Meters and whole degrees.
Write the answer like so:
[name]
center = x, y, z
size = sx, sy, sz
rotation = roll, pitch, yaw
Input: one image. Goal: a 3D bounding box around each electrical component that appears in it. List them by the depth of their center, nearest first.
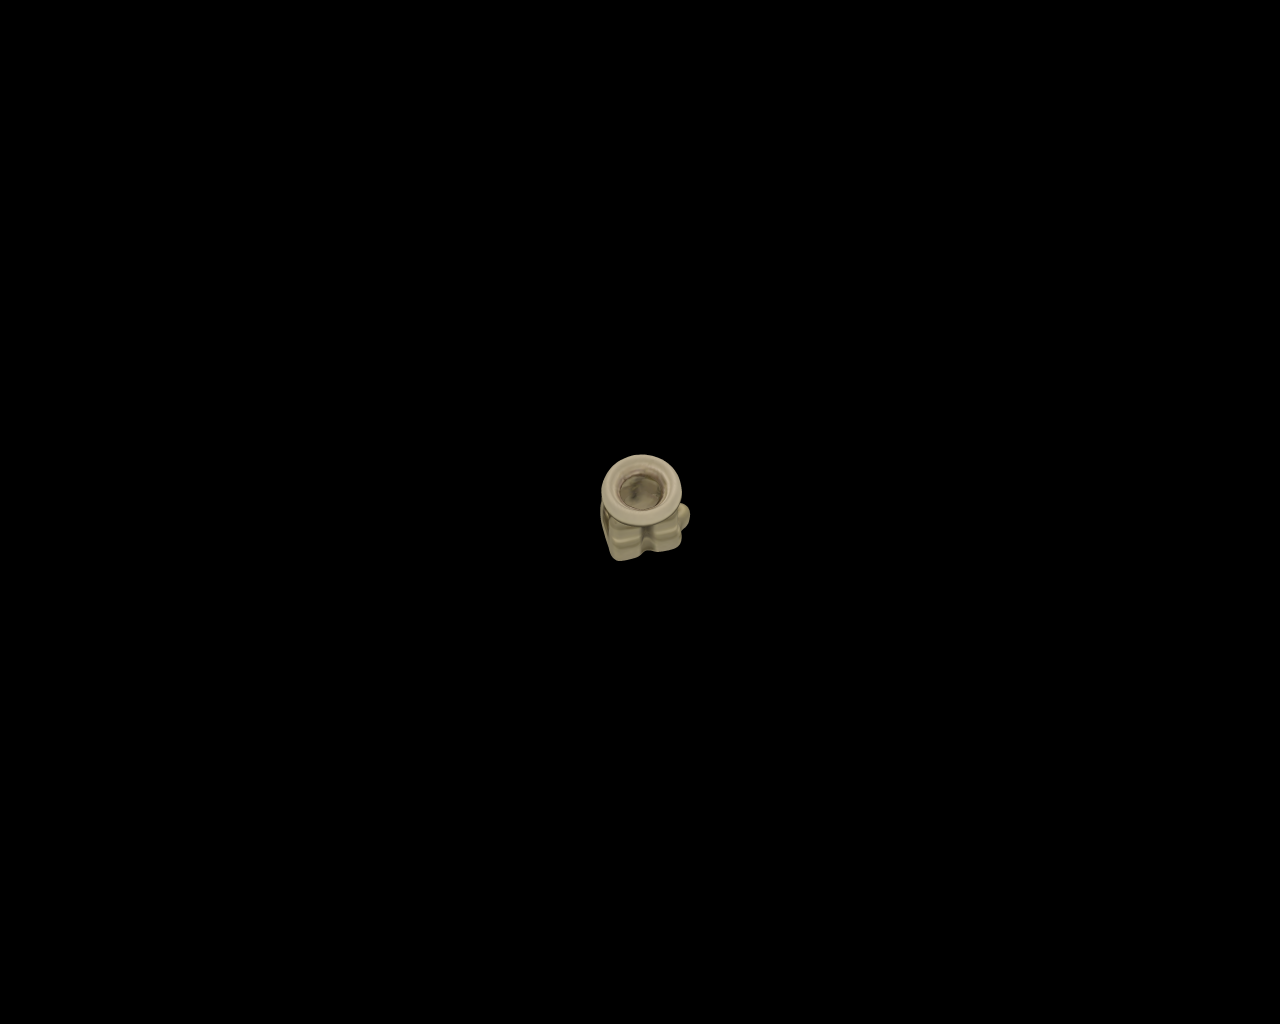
[electrical component]
center = 0.001, -0.003, 0.650
size = 0.066, 0.048, 0.055
rotation = -14, -32, -9
